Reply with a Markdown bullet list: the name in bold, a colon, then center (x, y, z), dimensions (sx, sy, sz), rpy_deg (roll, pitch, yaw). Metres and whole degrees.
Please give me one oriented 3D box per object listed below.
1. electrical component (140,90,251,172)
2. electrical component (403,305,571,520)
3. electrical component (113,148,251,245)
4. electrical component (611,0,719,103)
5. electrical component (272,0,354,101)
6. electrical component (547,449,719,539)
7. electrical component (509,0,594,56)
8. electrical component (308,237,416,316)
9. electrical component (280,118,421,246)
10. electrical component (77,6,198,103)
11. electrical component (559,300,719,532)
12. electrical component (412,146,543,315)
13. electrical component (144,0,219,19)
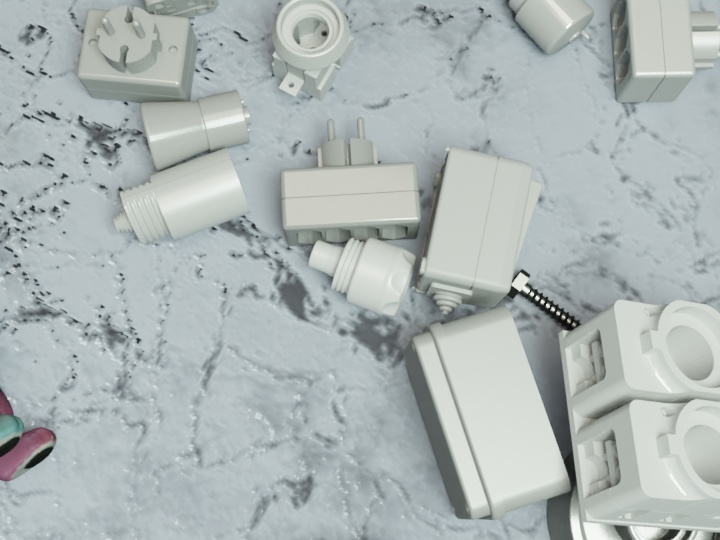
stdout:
- **electrical component**: center (-0.102, -0.091, 0.681), dimensions (0.065, 0.044, 0.044), rpy_deg (-14, 79, -8)
- **electrical component**: center (0.070, 0.085, 0.624), dimensions (0.057, 0.078, 0.113), rpy_deg (-17, 79, -6)
- **electrical component**: center (-0.113, -0.042, 0.668), dimensions (0.081, 0.043, 0.043), rpy_deg (-21, 79, -4)
- **electrical component**: center (0.205, -0.146, 0.687), dimensions (0.077, 0.047, 0.065), rpy_deg (-1, 78, 0)
- **electrical component**: center (-0.030, -0.143, 0.683), dimensions (0.048, 0.055, 0.066), rpy_deg (29, 80, 6)
- **electrical component**: center (0.167, 0.143, 0.621), dimensions (0.108, 0.060, 0.108), rpy_deg (0, 78, 0)
- **electrical component**: center (0.116, -0.175, 0.697), dimensions (0.040, 0.040, 0.078), rpy_deg (-39, 81, -7)
- **electrical component**: center (0.000, 0.000, 0.659), dimensions (0.062, 0.043, 0.043), rpy_deg (20, 79, 5)
- **electrical component**: center (-0.007, -0.059, 0.670), dimensions (0.083, 0.047, 0.075), rpy_deg (-3, 78, 0)
- **electrical component**: center (-0.142, -0.139, 0.672), dimensions (0.066, 0.076, 0.047), rpy_deg (5, 78, 1)
- **electrical component**: center (0.209, 0.084, 0.585), dimensions (0.186, 0.060, 0.105), rpy_deg (9, 62, -22)
- **electrical component**: center (0.070, -0.017, 0.653), dimensions (0.061, 0.061, 0.096), rpy_deg (12, 79, 0)
- **electrical component**: center (-0.124, -0.196, 0.702), dimensions (0.081, 0.042, 0.063), rpy_deg (-17, 80, -2)
